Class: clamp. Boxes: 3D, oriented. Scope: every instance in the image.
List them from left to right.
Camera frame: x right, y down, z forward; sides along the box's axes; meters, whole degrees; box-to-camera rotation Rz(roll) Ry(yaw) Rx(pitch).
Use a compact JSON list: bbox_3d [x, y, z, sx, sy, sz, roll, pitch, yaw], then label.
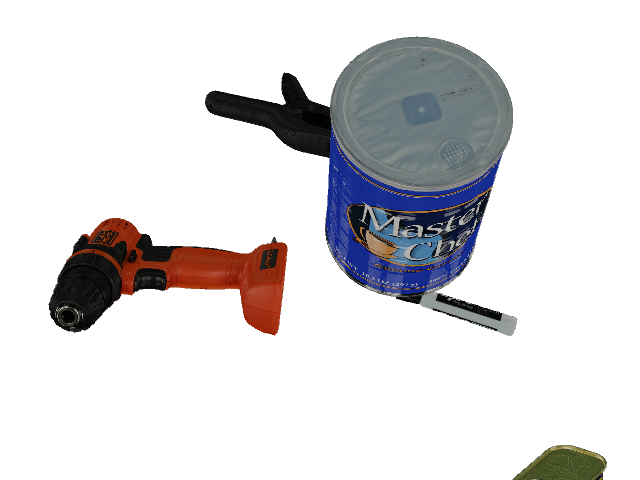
[{"bbox_3d":[-0.036,-0.126,1.101,0.120,0.039,0.172,-20,38,-28],"label":"clamp"}]

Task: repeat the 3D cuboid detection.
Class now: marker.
[{"bbox_3d":[0.127,0.064,1.018,0.121,0.020,0.020,18,1,4],"label":"marker"}]

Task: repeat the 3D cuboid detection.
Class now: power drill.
[{"bbox_3d":[-0.124,0.035,0.909,0.187,0.057,0.184,8,22,0],"label":"power drill"}]

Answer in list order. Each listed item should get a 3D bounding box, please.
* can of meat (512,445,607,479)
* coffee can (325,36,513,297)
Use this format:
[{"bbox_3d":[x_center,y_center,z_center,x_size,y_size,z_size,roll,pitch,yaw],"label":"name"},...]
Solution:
[{"bbox_3d":[0.206,0.240,0.927,0.058,0.084,0.101,11,26,41],"label":"can of meat"},{"bbox_3d":[0.055,-0.041,0.656,0.103,0.103,0.140,0,-28,-1],"label":"coffee can"}]
